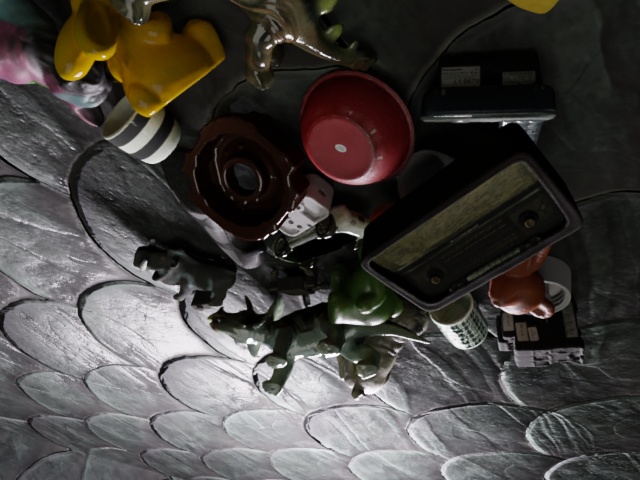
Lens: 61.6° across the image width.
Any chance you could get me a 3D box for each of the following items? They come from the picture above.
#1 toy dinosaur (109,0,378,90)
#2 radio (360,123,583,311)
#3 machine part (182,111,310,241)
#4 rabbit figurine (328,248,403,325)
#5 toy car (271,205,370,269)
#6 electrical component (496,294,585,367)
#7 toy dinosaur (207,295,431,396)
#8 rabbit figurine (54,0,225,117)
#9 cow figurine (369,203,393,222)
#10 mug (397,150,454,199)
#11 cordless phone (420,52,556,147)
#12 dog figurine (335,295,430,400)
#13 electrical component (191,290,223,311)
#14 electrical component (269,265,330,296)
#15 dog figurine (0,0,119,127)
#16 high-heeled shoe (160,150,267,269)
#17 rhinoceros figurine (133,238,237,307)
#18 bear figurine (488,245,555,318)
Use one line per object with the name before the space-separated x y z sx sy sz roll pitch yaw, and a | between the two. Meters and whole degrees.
toy dinosaur | -0.118 -0.299 0.518 0.471 0.105 0.198 23 133 -27
radio | 0.170 -0.015 0.626 0.131 0.073 0.229 38 126 -22
machine part | -0.101 -0.089 0.746 0.180 0.056 0.179 9 119 18
rabbit figurine | 0.094 0.059 0.879 0.159 0.121 0.170 15 127 8
toy car | -0.002 -0.003 0.861 0.073 0.056 0.202 22 151 -32
electrical component | 0.371 0.153 0.914 0.134 0.115 0.058 -5 134 21
toy dinosaur | -0.002 0.168 1.000 0.405 0.192 0.131 -9 127 12
rabbit figurine | -0.222 -0.229 0.608 0.122 0.162 0.173 -10 119 43
cow figurine | 0.144 0.012 0.796 0.085 0.127 0.194 -28 128 36
mug | 0.161 -0.074 0.721 0.107 0.080 0.110 6 -168 -37
cordless phone | 0.198 -0.128 0.655 0.147 0.089 0.184 1 150 13
dog figurine | 0.124 0.203 1.006 0.121 0.172 0.190 16 149 -21
electrical component | -0.229 0.112 1.068 0.094 0.063 0.021 -6 138 24
electrical component | -0.043 0.075 0.994 0.102 0.045 0.078 -9 164 29
dog figurine | -0.357 -0.229 0.658 0.192 0.108 0.219 16 169 44
high-heeled shoe | -0.174 -0.049 0.880 0.248 0.086 0.145 50 164 -14
rhinoceros figurine | -0.252 0.058 1.003 0.190 0.073 0.112 15 142 -3
bear figurine | 0.264 0.039 0.771 0.120 0.132 0.195 22 130 46
